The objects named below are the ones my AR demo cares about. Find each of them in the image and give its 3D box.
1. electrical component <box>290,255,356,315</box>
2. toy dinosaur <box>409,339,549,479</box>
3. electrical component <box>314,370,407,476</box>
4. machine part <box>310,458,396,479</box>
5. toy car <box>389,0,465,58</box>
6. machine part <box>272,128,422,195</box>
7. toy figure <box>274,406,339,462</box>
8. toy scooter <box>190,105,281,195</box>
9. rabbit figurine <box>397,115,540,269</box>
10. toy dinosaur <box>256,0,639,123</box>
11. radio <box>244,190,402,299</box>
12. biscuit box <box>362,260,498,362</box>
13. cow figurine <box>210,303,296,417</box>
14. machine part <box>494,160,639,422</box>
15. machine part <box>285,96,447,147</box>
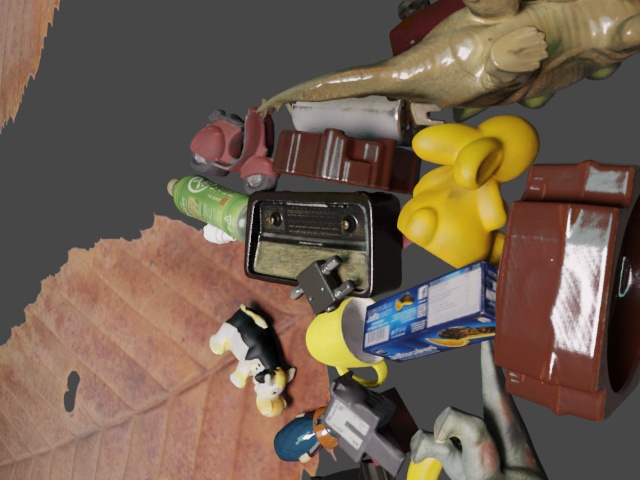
[{"bbox_3d":[0.001,0.061,0.673,0.094,0.021,0.063,-39,68,33],"label":"electrical component"},{"bbox_3d":[0.175,0.305,0.576,0.192,0.131,0.404,24,95,0],"label":"toy dinosaur"},{"bbox_3d":[0.057,0.221,0.641,0.119,0.048,0.074,29,111,28],"label":"electrical component"},{"bbox_3d":[0.051,0.338,0.729,0.139,0.039,0.084,-21,84,36],"label":"machine part"},{"bbox_3d":[0.172,-0.254,0.595,0.202,0.053,0.089,-19,75,34],"label":"toy car"},{"bbox_3d":[0.032,-0.093,0.645,0.180,0.179,0.056,13,97,38],"label":"machine part"},{"bbox_3d":[-0.001,0.266,0.756,0.154,0.058,0.064,-35,75,30],"label":"toy figure"},{"bbox_3d":[-0.124,-0.153,0.827,0.184,0.075,0.135,26,108,32],"label":"toy scooter"},{"bbox_3d":[0.157,-0.064,0.571,0.173,0.162,0.122,-51,48,9],"label":"rabbit figurine"},{"bbox_3d":[0.158,-0.167,0.489,0.472,0.198,0.105,-4,85,6],"label":"toy dinosaur"},{"bbox_3d":[-0.002,-0.002,0.733,0.230,0.073,0.131,5,96,38],"label":"radio"},{"bbox_3d":[0.128,0.087,0.599,0.203,0.063,0.059,-34,41,53],"label":"biscuit box"},{"bbox_3d":[-0.091,0.181,0.822,0.167,0.068,0.098,48,114,26],"label":"cow figurine"},{"bbox_3d":[0.229,0.036,0.465,0.087,0.201,0.201,11,99,41],"label":"machine part"},{"bbox_3d":[0.049,-0.161,0.685,0.244,0.079,0.079,12,100,38],"label":"machine part"}]
